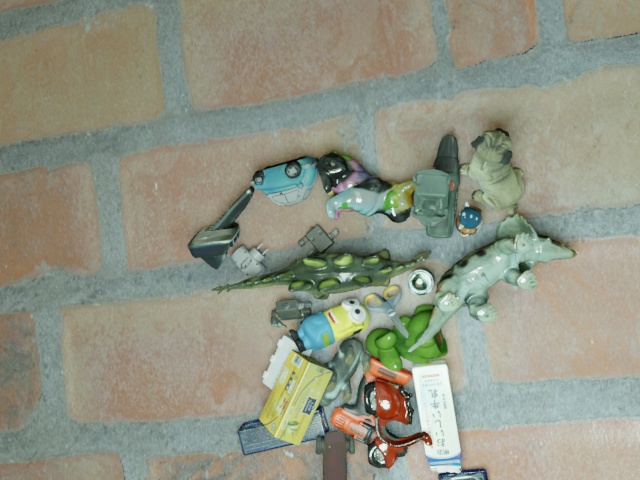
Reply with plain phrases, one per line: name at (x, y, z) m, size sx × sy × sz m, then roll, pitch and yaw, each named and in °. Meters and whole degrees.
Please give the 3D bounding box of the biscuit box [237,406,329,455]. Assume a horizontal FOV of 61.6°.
biscuit box at (-0.085, 0.434, 1.233) m, size 0.203 × 0.059 × 0.062 m, roll -15°, pitch 86°, yaw 8°

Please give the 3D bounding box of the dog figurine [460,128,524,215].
dog figurine at (0.376, -0.136, 1.122) m, size 0.121 × 0.190 × 0.172 m, roll -43°, pitch 83°, yaw 5°

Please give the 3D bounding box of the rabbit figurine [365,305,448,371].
rabbit figurine at (0.176, 0.228, 1.169) m, size 0.170 × 0.159 × 0.121 m, roll -15°, pitch 94°, yaw 23°

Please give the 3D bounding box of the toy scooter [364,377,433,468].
toy scooter at (0.163, 0.380, 1.123) m, size 0.135 × 0.075 × 0.183 m, roll -6°, pitch 81°, yaw 11°

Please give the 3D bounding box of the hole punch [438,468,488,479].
hole punch at (0.315, 0.559, 1.152) m, size 0.142 × 0.092 × 0.115 m, roll -11°, pitch 123°, yaw 4°

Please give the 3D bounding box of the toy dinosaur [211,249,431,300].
toy dinosaur at (0.009, 0.073, 1.169) m, size 0.472 × 0.198 × 0.105 m, roll -12°, pitch 82°, yaw 7°

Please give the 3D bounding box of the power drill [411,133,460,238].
power drill at (0.249, -0.113, 1.136) m, size 0.086 × 0.207 × 0.231 m, roll 6°, pitch 99°, yaw 16°

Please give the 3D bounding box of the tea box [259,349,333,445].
tea box at (-0.053, 0.335, 1.154) m, size 0.068 × 0.098 × 0.169 m, roll 28°, pitch 85°, yaw -27°

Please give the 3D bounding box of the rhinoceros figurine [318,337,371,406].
rhinoceros figurine at (0.030, 0.299, 1.195) m, size 0.073 × 0.112 × 0.190 m, roll 29°, pitch 103°, yaw -31°

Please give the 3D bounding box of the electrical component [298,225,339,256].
electrical component at (-0.003, -0.004, 1.264) m, size 0.094 × 0.021 × 0.063 m, roll -40°, pitch 81°, yaw 6°

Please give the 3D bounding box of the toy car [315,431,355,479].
toy car at (0.034, 0.507, 1.192) m, size 0.089 × 0.053 × 0.202 m, roll -1°, pitch 105°, yaw 3°

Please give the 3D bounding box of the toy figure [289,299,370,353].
toy figure at (0.024, 0.192, 1.197) m, size 0.180 × 0.089 × 0.082 m, roll -25°, pitch 74°, yaw -11°

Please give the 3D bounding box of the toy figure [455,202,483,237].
toy figure at (0.319, -0.043, 1.144) m, size 0.058 × 0.154 × 0.064 m, roll -11°, pitch 84°, yaw 12°

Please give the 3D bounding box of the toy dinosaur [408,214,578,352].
toy dinosaur at (0.329, 0.078, 1.117) m, size 0.405 × 0.192 × 0.131 m, roll -31°, pitch 95°, yaw 4°

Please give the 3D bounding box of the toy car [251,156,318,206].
toy car at (-0.073, -0.130, 1.245) m, size 0.162 × 0.109 × 0.102 m, roll -15°, pitch 101°, yaw 17°

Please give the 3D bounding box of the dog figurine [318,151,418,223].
dog figurine at (0.116, -0.123, 1.211) m, size 0.219 × 0.108 × 0.191 m, roll -12°, pitch 82°, yaw 4°

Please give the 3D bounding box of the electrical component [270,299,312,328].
electrical component at (-0.066, 0.172, 1.244) m, size 0.102 × 0.078 × 0.045 m, roll -5°, pitch 62°, yaw 3°

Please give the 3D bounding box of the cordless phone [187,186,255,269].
cordless phone at (-0.211, -0.037, 1.230) m, size 0.088 × 0.147 × 0.184 m, roll 38°, pitch 107°, yaw -9°
